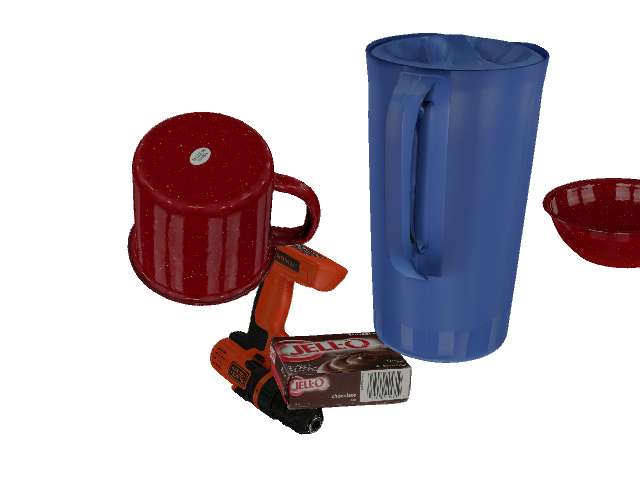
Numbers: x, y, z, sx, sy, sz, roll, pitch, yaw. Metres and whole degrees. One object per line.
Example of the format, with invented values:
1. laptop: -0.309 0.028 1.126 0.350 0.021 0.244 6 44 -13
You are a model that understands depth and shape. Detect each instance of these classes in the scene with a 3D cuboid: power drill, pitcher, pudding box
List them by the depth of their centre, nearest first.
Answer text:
1. pitcher: 0.093 -0.030 0.812 0.149 0.243 0.145 -7 23 -18
2. pudding box: 0.016 0.115 0.962 0.113 0.039 0.090 0 17 -13
3. power drill: -0.038 0.103 1.198 0.057 0.188 0.185 13 12 -47

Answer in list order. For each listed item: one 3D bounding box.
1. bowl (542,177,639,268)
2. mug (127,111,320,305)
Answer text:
1. bowl: 0.313 -0.014 1.111 0.162 0.055 0.162 -3 23 1
2. mug: -0.058 -0.020 0.637 0.117 0.093 0.081 7 -39 -1
